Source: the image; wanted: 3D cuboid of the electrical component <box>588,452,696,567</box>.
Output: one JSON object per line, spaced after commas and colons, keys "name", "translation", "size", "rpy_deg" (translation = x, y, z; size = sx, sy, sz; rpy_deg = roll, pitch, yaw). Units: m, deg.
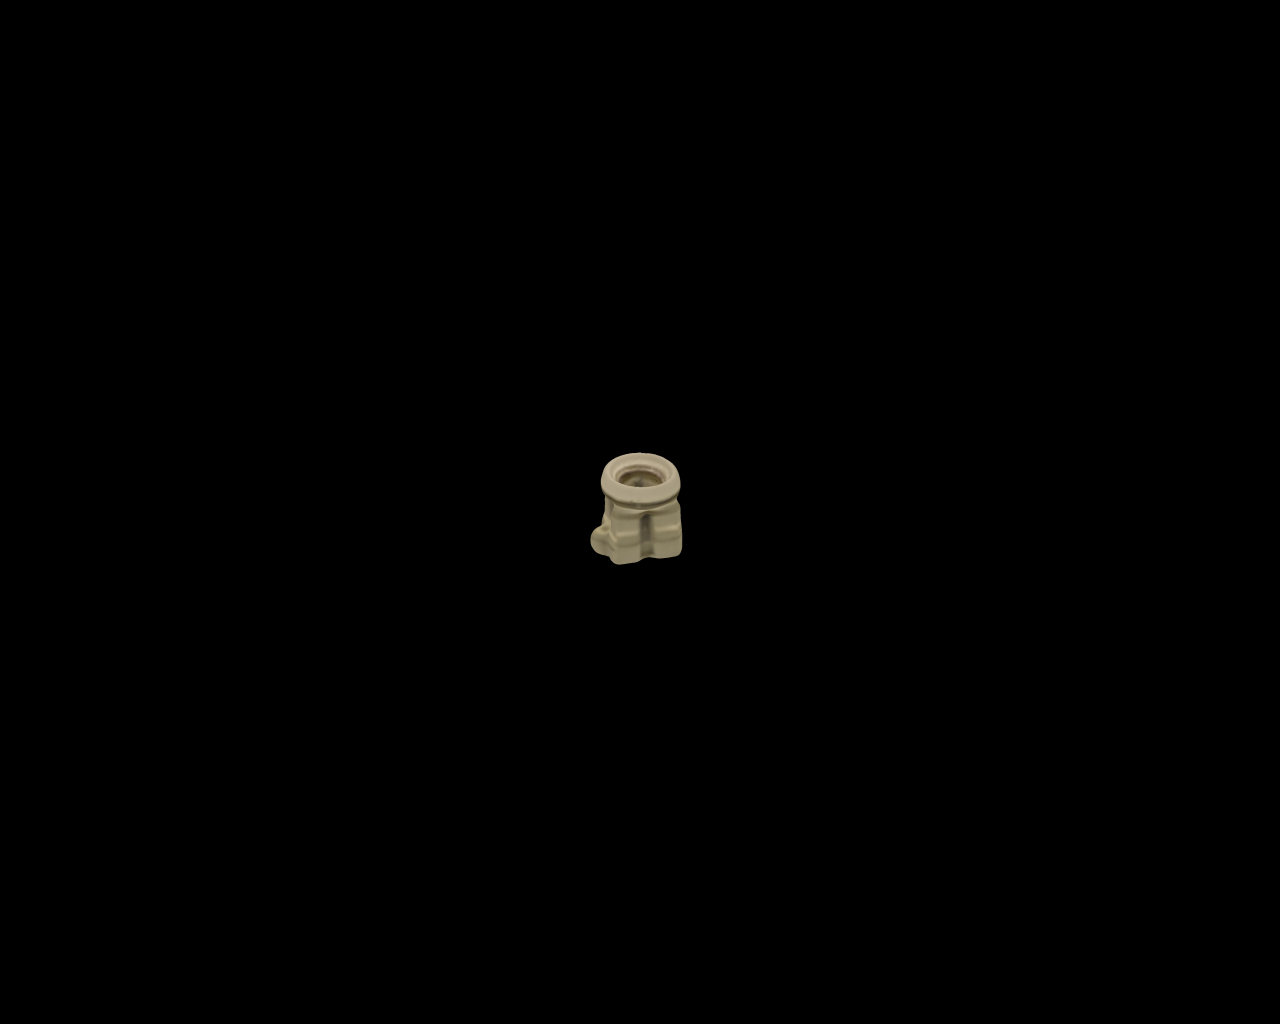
{"name": "electrical component", "translation": [0.001, -0.003, 0.650], "size": [0.066, 0.055, 0.048], "rpy_deg": [-8, 36, -11]}
